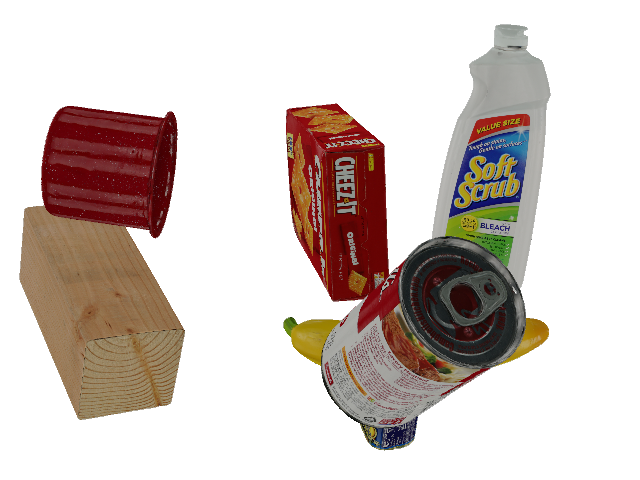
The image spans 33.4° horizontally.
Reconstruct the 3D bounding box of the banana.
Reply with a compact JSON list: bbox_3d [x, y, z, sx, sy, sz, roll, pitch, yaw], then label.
[{"bbox_3d":[0.062,0.071,0.761,0.198,0.037,0.069,2,29,12],"label":"banana"}]

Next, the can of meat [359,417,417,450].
[{"bbox_3d":[0.063,0.147,1.071,0.057,0.084,0.102,-10,44,-13],"label":"can of meat"}]

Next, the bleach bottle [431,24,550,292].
[{"bbox_3d":[0.160,-0.078,1.018,0.103,0.251,0.068,8,20,13],"label":"bleach bottle"}]

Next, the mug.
[{"bbox_3d":[-0.152,-0.056,0.788,0.081,0.093,0.117,8,16,1],"label":"mug"}]

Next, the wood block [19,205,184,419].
[{"bbox_3d":[-0.208,0.058,0.992,0.090,0.091,0.206,-5,36,-29],"label":"wood block"}]

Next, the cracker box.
[{"bbox_3d":[0.015,-0.048,1.167,0.072,0.164,0.214,-7,20,-9],"label":"cracker box"}]

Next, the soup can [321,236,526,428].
[{"bbox_3d":[0.049,0.050,0.545,0.068,0.068,0.102,0,-26,-25],"label":"soup can"}]
